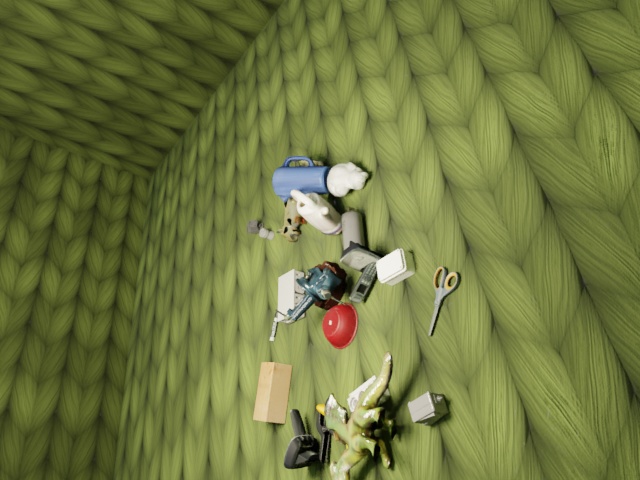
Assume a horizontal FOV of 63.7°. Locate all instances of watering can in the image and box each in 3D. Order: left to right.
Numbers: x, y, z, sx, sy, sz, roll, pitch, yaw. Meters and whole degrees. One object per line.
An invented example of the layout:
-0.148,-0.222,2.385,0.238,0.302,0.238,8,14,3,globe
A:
0.006,-0.096,1.902,0.104,0.221,0.351,-52,30,-2,watering can

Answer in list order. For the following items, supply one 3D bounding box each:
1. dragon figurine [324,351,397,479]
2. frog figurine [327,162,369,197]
0.098,0.512,1.483,0.242,0.121,0.413,0,79,41,dragon figurine
0.101,-0.227,1.939,0.139,0.121,0.159,-55,20,-12,frog figurine
